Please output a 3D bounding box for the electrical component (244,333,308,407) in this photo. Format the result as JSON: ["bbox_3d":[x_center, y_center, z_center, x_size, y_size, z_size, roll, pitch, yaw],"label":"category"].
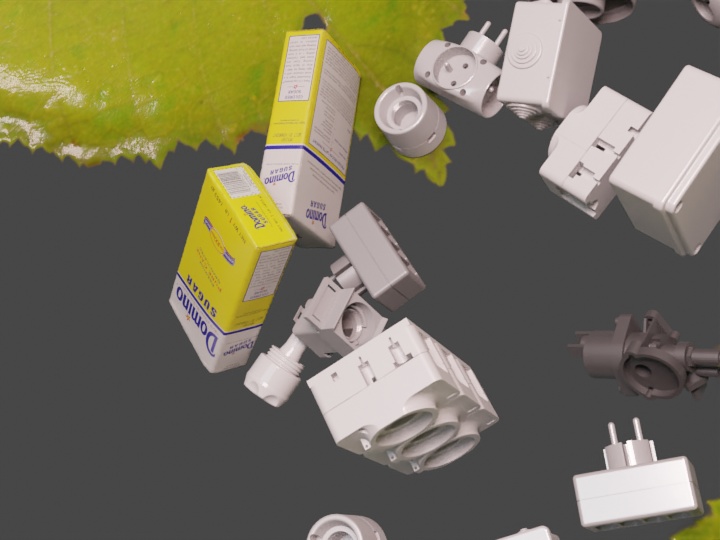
[{"bbox_3d":[-0.069,0.085,0.938,0.043,0.043,0.062,33,87,29],"label":"electrical component"}]

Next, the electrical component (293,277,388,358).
[{"bbox_3d":[-0.019,0.048,0.912,0.064,0.081,0.042,-10,45,48],"label":"electrical component"}]

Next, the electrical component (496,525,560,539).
[{"bbox_3d":[0.116,0.247,0.799,0.100,0.048,0.099,-22,65,16],"label":"electrical component"}]

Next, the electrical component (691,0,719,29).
[{"bbox_3d":[0.307,-0.232,0.882,0.062,0.048,0.048,-37,62,-1],"label":"electrical component"}]

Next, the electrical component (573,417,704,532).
[{"bbox_3d":[0.202,0.148,0.796,0.083,0.047,0.075,-14,67,19],"label":"electrical component"}]

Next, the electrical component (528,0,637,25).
[{"bbox_3d":[0.190,-0.249,0.910,0.099,0.099,0.064,6,81,25],"label":"electrical component"}]

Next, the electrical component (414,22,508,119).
[{"bbox_3d":[0.101,-0.185,0.955,0.077,0.044,0.079,33,87,29],"label":"electrical component"}]

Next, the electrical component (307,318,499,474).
[{"bbox_3d":[0.039,0.105,0.823,0.089,0.150,0.061,-33,61,10],"label":"electrical component"}]

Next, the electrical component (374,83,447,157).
[{"bbox_3d":[0.044,-0.135,0.961,0.055,0.047,0.055,-8,70,21],"label":"electrical component"}]

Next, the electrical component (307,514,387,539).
[{"bbox_3d":[-0.012,0.223,0.864,0.055,0.047,0.055,-8,70,21],"label":"electrical component"}]

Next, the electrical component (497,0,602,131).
[{"bbox_3d":[0.157,-0.169,0.893,0.048,0.100,0.099,11,89,31],"label":"electrical component"}]

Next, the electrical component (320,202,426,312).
[{"bbox_3d":[0.000,0.000,0.934,0.076,0.047,0.083,-37,62,8],"label":"electrical component"}]

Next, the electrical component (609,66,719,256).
[{"bbox_3d":[0.250,-0.080,0.818,0.056,0.109,0.108,34,88,32],"label":"electrical component"}]

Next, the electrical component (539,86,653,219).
[{"bbox_3d":[0.193,-0.098,0.881,0.056,0.050,0.089,38,90,29],"label":"electrical component"}]
